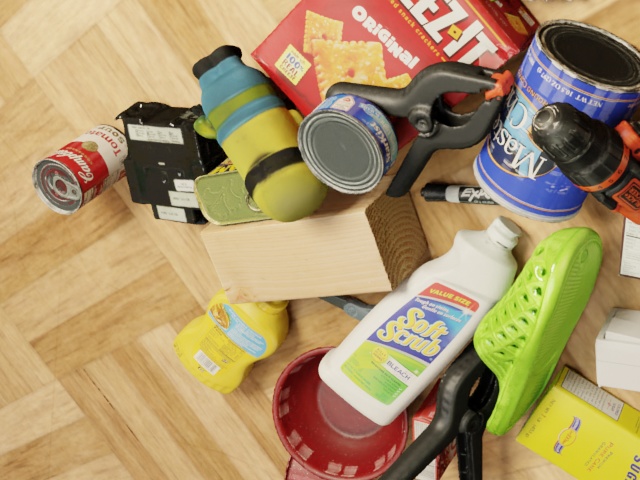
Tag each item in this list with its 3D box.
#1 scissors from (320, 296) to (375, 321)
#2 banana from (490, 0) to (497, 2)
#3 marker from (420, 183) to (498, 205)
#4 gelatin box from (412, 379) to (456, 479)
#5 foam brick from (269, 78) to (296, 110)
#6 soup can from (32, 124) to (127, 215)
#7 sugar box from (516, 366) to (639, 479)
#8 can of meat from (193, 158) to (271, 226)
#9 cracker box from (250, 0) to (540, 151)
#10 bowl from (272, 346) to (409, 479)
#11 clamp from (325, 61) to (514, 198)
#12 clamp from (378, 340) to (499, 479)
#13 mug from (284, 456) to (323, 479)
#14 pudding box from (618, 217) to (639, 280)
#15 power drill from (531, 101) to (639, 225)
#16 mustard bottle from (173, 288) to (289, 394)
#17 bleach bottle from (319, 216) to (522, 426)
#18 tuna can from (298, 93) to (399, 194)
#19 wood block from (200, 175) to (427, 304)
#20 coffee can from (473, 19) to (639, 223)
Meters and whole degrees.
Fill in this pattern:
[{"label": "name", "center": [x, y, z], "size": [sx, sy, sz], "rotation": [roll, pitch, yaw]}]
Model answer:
[{"label": "scissors", "center": [0.051, 0.066, 1.159], "size": [0.202, 0.016, 0.096], "rotation": [38, 129, 6]}, {"label": "banana", "center": [0.160, -0.293, 0.848], "size": [0.070, 0.037, 0.198], "rotation": [37, 125, 23]}, {"label": "marker", "center": [0.153, -0.043, 1.025], "size": [0.121, 0.020, 0.020], "rotation": [5, 120, 30]}, {"label": "gelatin box", "center": [0.129, 0.208, 1.161], "size": [0.030, 0.073, 0.089], "rotation": [12, 123, 27]}, {"label": "foam brick", "center": [-0.069, -0.135, 1.084], "size": [0.078, 0.052, 0.051], "rotation": [24, 128, 19]}, {"label": "soup can", "center": [-0.265, -0.081, 1.204], "size": [0.069, 0.102, 0.068], "rotation": [16, 125, 23]}, {"label": "sugar box", "center": [0.298, 0.213, 1.079], "size": [0.176, 0.048, 0.093], "rotation": [33, 130, 12]}, {"label": "can of meat", "center": [-0.065, -0.062, 1.105], "size": [0.102, 0.083, 0.057], "rotation": [-7, 114, 34]}, {"label": "cracker box", "center": [0.063, -0.178, 0.962], "size": [0.164, 0.072, 0.214], "rotation": [48, 131, -4]}, {"label": "bowl", "center": [0.029, 0.191, 1.207], "size": [0.162, 0.055, 0.162], "rotation": [4, 103, 20]}, {"label": "clamp", "center": [0.095, -0.098, 0.925], "size": [0.172, 0.039, 0.120], "rotation": [-8, 125, 39]}, {"label": "clamp", "center": [0.138, 0.186, 1.094], "size": [0.036, 0.164, 0.210], "rotation": [28, 106, 44]}, {"label": "mug", "center": [0.015, 0.265, 1.268], "size": [0.082, 0.093, 0.117], "rotation": [12, 87, 20]}, {"label": "pudding box", "center": [0.312, -0.014, 0.933], "size": [0.090, 0.039, 0.113], "rotation": [12, 122, 25]}, {"label": "power drill", "center": [0.269, -0.102, 0.813], "size": [0.188, 0.184, 0.057], "rotation": [-41, 48, 22]}, {"label": "mustard bottle", "center": [-0.091, 0.100, 1.239], "size": [0.096, 0.058, 0.192], "rotation": [44, 132, 0]}, {"label": "bleach bottle", "center": [0.108, 0.071, 1.074], "size": [0.102, 0.068, 0.251], "rotation": [39, 116, 5]}, {"label": "tuna can", "center": [0.025, -0.085, 0.935], "size": [0.086, 0.033, 0.086], "rotation": [22, 136, 22]}, {"label": "wood block", "center": [-0.007, 0.001, 1.106], "size": [0.206, 0.090, 0.091], "rotation": [-7, 114, 35]}, {"label": "coffee can", "center": [0.203, -0.100, 0.904], "size": [0.103, 0.102, 0.140], "rotation": [30, 130, 12]}]
